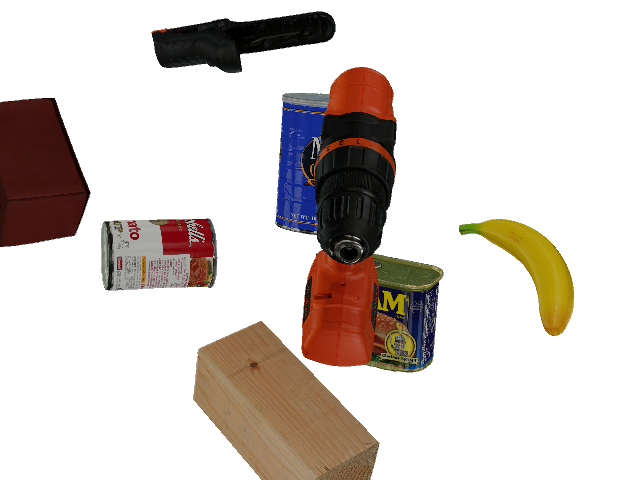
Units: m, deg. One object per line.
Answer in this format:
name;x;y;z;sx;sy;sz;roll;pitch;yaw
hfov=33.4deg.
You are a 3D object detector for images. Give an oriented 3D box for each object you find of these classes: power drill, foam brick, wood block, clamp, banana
power drill;0.020;-0.001;0.742;0.057;0.188;0.184;8;41;1
foam brick;-0.186;-0.043;0.676;0.051;0.078;0.053;-11;-29;-30
wood block;-0.041;0.195;1.154;0.090;0.090;0.206;-22;49;-32
clamp;-0.073;-0.166;0.886;0.120;0.039;0.172;-17;22;-34
banana;0.219;0.028;1.112;0.069;0.037;0.198;-32;38;-3

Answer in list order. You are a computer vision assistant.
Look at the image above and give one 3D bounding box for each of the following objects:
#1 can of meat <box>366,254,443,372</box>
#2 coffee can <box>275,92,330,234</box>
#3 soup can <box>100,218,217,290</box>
can of meat;0.052;0.062;0.930;0.102;0.084;0.057;11;21;25
coffee can;0.006;-0.084;1.148;0.103;0.140;0.103;4;12;-1
soup can;-0.156;0.014;1.024;0.102;0.068;0.069;-1;0;-18
